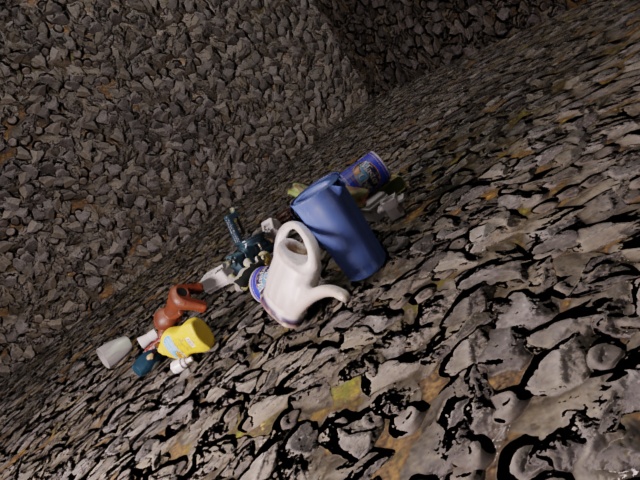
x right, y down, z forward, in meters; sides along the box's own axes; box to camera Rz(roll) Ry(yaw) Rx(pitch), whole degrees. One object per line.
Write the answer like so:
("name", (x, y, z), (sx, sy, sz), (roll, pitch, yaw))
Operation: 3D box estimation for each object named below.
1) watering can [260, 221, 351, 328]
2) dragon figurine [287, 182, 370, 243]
("watering can", (-0.045, 0.100, 1.143), (0.354, 0.104, 0.221), (53, 129, 53))
("dragon figurine", (0.004, -0.073, 1.444), (0.408, 0.240, 0.124), (-10, 33, 51))
